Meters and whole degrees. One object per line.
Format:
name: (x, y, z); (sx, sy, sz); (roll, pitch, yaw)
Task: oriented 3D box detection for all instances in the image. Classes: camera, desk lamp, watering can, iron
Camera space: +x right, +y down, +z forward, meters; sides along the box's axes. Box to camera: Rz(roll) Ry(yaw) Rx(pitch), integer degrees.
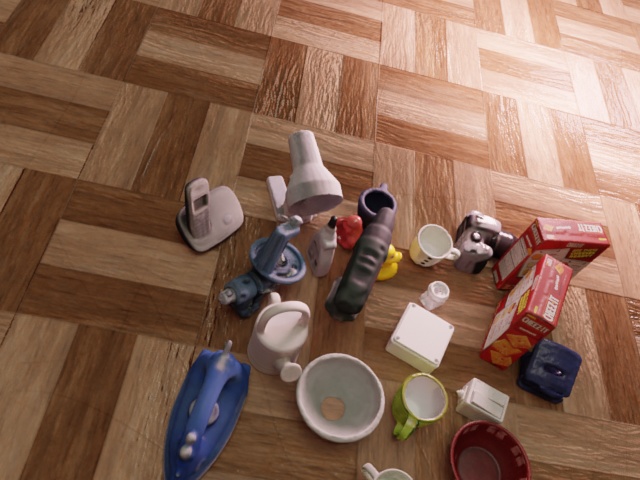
camera: (0.400, 0.006, 1.361); (0.137, 0.101, 0.143); (19, 53, -2)
desk lamp: (-0.041, -0.121, 1.255); (0.118, 0.213, 0.203); (-7, 59, -20)
watering can: (-0.069, 0.174, 1.055); (0.101, 0.194, 0.172); (-24, 66, -28)
iron: (-0.198, 0.297, 0.967); (0.118, 0.141, 0.258); (19, 53, -2)

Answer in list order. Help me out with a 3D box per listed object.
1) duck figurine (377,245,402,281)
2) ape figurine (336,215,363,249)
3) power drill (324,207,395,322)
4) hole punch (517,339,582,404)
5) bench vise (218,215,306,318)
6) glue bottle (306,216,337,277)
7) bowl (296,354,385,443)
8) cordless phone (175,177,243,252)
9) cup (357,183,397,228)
duck figurine: (0.132, 0.039, 1.273); (0.104, 0.086, 0.077); (11, 54, -8)
ape figurine: (0.068, -0.025, 1.295); (0.076, 0.092, 0.077); (3, 55, -13)
power drill: (0.079, 0.068, 1.162); (0.075, 0.208, 0.230); (24, 53, 2)
hole punch: (0.485, 0.277, 1.205); (0.108, 0.091, 0.101); (24, 53, 1)
bench vise: (-0.097, 0.056, 1.113); (0.121, 0.219, 0.208); (29, 54, 6)
glue bottle: (0.011, 0.004, 1.208); (0.037, 0.173, 0.078); (-7, 58, -19)
bowl: (0.031, 0.303, 1.069); (0.167, 0.074, 0.167); (8, 55, -11)
cordless phone: (-0.225, -0.073, 1.187); (0.094, 0.185, 0.148); (40, 55, 13)
cup: (0.127, -0.070, 1.341); (0.091, 0.095, 0.118); (21, 53, -1)
